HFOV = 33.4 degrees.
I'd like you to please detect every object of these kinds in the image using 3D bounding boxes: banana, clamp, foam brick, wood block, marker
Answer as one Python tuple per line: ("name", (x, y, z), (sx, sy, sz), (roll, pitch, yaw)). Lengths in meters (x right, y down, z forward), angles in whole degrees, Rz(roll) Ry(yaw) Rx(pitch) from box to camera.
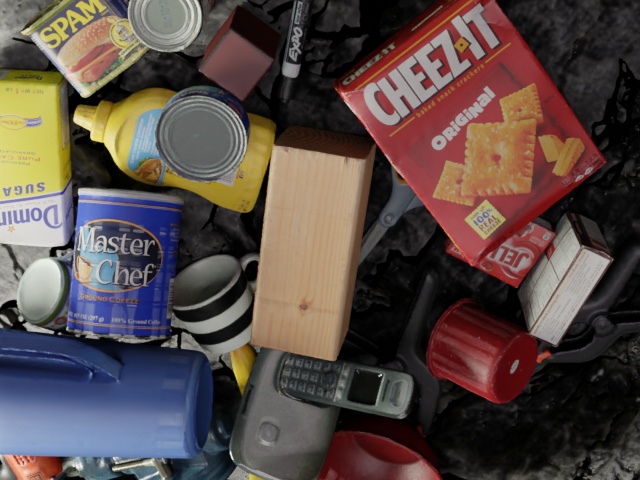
("banana", (-0.068, 0.197, 1.176), (0.037, 0.069, 0.198), (-5, 98, 11))
("clamp", (0.307, 0.085, 1.130), (0.172, 0.039, 0.120), (-40, 103, 23))
("clamp", (0.067, 0.128, 1.158), (0.165, 0.036, 0.210), (-9, 117, 14))
("foam brick", (-0.074, -0.175, 0.992), (0.053, 0.078, 0.051), (35, 114, -14))
("wood block", (-0.007, 0.001, 1.050), (0.091, 0.090, 0.206), (11, 110, 7))
("marker", (-0.023, -0.188, 1.016), (0.020, 0.020, 0.121), (11, 116, -4))

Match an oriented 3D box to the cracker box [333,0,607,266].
("cracker box", (0.141, -0.109, 1.001), (0.164, 0.072, 0.213), (-37, 107, 5))

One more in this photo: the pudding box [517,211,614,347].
("pudding box", (0.245, 0.038, 1.079), (0.039, 0.090, 0.114), (21, 115, -8))

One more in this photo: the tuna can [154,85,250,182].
("tuna can", (-0.108, -0.099, 0.985), (0.086, 0.033, 0.086), (2, 118, 3))

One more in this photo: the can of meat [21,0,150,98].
("can of meat", (-0.211, -0.195, 0.998), (0.102, 0.057, 0.084), (-32, 114, 16))

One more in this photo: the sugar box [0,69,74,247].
("sugar box", (-0.297, -0.080, 1.062), (0.093, 0.048, 0.176), (3, 115, 0))

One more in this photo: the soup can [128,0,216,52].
("soup can", (-0.131, -0.215, 0.960), (0.068, 0.102, 0.068), (1, 116, 1))

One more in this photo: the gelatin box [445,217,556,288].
("gelatin box", (0.184, -0.002, 1.095), (0.089, 0.030, 0.073), (27, 113, -11))

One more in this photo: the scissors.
("scissors", (0.091, -0.025, 1.094), (0.096, 0.016, 0.202), (17, 115, -6))

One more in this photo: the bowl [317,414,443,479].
("bowl", (0.069, 0.244, 1.186), (0.162, 0.055, 0.162), (14, 137, 13))

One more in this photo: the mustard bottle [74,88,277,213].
("mustard bottle", (-0.145, -0.096, 1.042), (0.191, 0.058, 0.096), (16, 120, -7))

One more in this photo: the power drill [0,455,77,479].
("power drill", (-0.368, 0.313, 1.250), (0.188, 0.057, 0.184), (-21, 110, 8))

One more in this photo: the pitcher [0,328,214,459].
("pitcher", (-0.236, 0.153, 1.072), (0.243, 0.149, 0.145), (3, 97, 6))

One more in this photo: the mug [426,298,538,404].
("mug", (0.178, 0.116, 1.111), (0.117, 0.082, 0.093), (-5, 112, -46))

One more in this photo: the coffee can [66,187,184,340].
("coffee can", (-0.191, 0.023, 1.049), (0.103, 0.103, 0.140), (5, 89, -1))
